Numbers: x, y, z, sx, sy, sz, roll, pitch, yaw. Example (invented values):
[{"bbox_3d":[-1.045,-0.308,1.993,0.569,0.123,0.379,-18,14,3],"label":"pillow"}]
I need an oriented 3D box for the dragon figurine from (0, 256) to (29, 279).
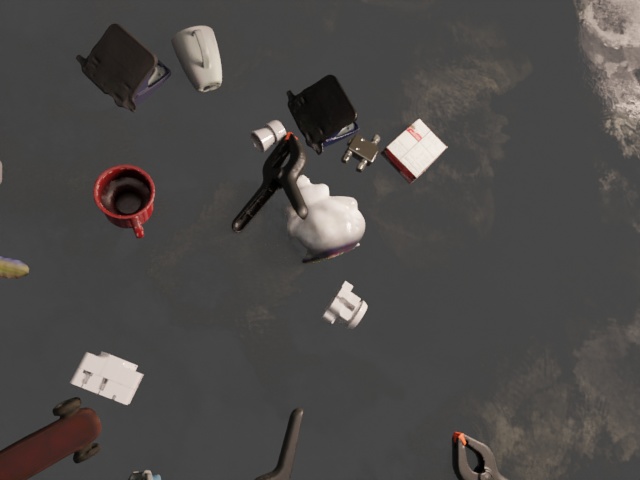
[{"bbox_3d":[-0.659,0.086,0.723,0.410,0.121,0.244,17,82,-5],"label":"dragon figurine"}]

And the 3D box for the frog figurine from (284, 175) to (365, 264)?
[{"bbox_3d":[0.003,-0.047,0.928,0.137,0.123,0.159,-20,91,0],"label":"frog figurine"}]
